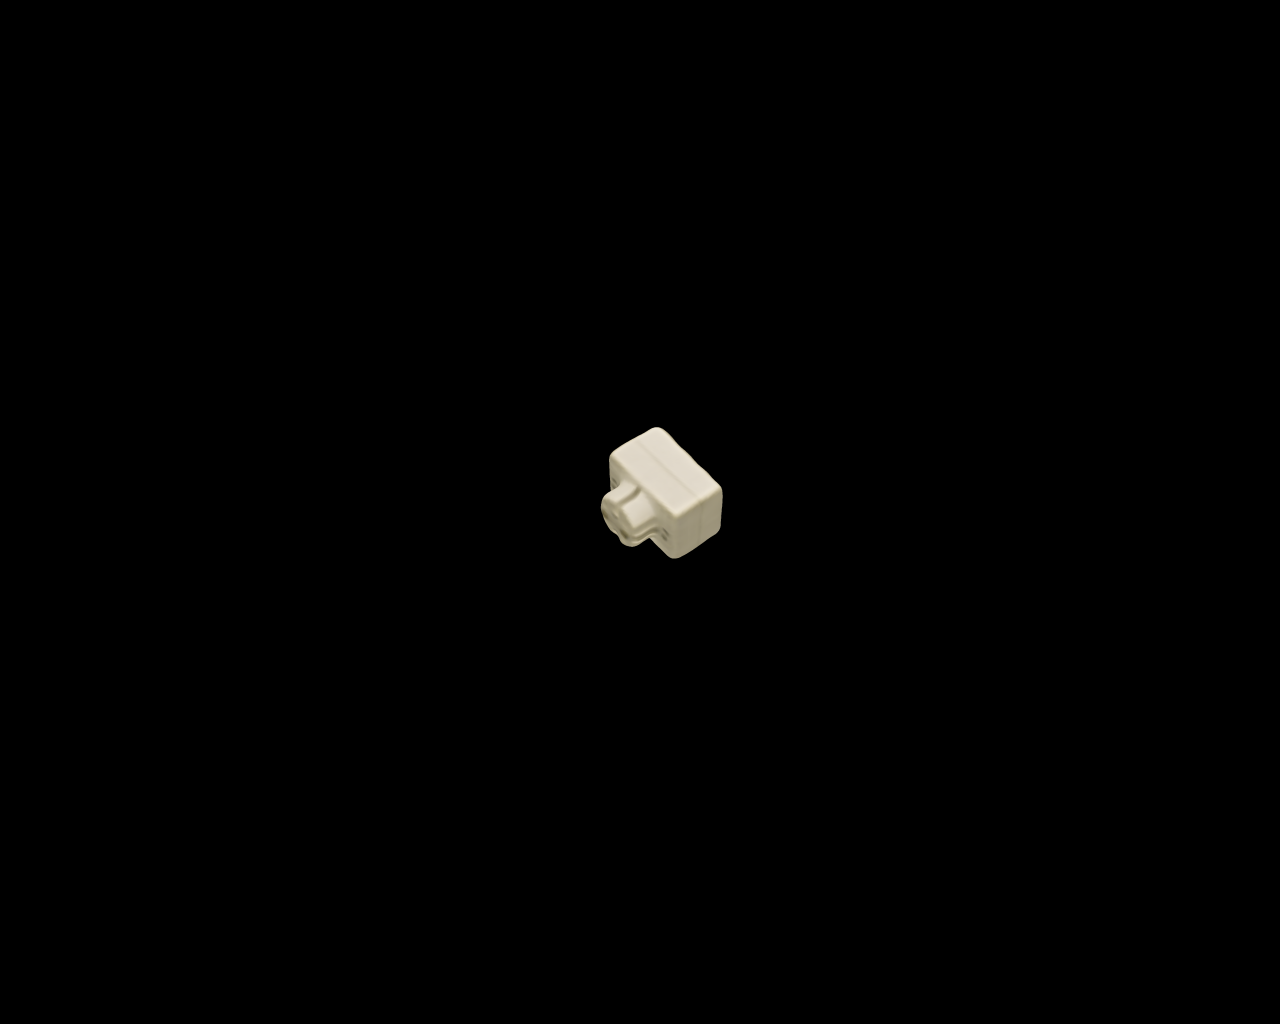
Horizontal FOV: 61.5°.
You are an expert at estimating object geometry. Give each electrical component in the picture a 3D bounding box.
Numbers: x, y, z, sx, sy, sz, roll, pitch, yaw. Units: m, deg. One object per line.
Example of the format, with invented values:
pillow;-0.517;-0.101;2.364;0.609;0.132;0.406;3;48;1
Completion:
electrical component;0.001;-0.003;0.650;0.077;0.066;0.047;-32;-32;-22
